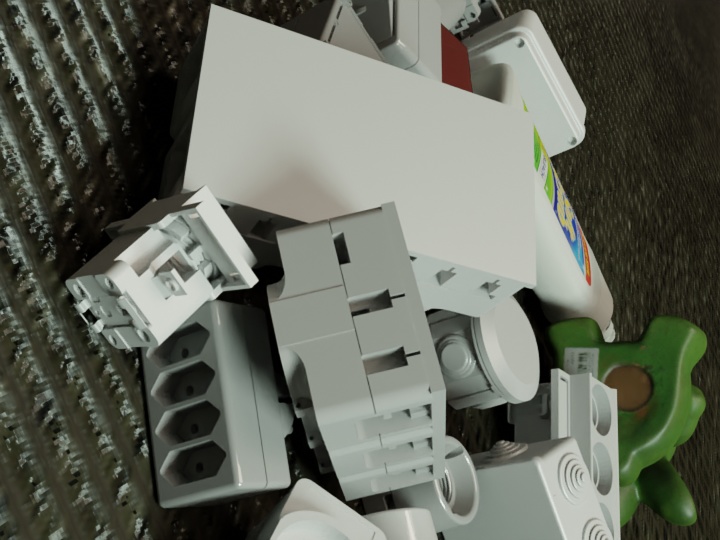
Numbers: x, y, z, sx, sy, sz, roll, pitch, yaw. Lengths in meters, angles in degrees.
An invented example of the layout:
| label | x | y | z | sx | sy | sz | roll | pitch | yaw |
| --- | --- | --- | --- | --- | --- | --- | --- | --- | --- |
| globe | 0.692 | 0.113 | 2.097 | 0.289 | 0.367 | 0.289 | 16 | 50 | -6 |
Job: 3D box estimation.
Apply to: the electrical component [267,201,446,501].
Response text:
| label | x | y | z | sx | sy | sz | roll | pitch | yaw |
| --- | --- | --- | --- | --- | --- | --- | --- | --- | --- |
| electrical component | 0.000 | 0.046 | 0.510 | 0.150 | 0.062 | 0.089 | 81 | -4 | -65 |

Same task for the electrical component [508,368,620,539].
| label | x | y | z | sx | sy | sz | roll | pitch | yaw |
| --- | --- | --- | --- | --- | --- | --- | --- | --- | --- |
| electrical component | 0.140 | 0.138 | 0.738 | 0.079 | 0.063 | 0.121 | 31 | 56 | -47 |

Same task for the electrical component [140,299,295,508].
| label | x | y | z | sx | sy | sz | roll | pitch | yaw |
| --- | --- | --- | --- | --- | --- | --- | --- | --- | --- |
| electrical component | -0.056 | 0.063 | 0.498 | 0.076 | 0.047 | 0.083 | 16 | 59 | -56 |

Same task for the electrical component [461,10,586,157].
| label | x | y | z | sx | sy | sz | roll | pitch | yaw |
| --- | --- | --- | --- | --- | --- | --- | --- | --- | --- |
| electrical component | 0.131 | -0.147 | 0.894 | 0.113 | 0.078 | 0.057 | 57 | 30 | -21 |

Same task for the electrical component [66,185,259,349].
| label | x | y | z | sx | sy | sz | roll | pitch | yaw |
| --- | --- | --- | --- | --- | --- | --- | --- | --- | --- |
| electrical component | -0.087 | 0.000 | 0.464 | 0.064 | 0.081 | 0.042 | -45 | 113 | -33 |

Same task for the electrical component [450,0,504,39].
| label | x | y | z | sx | sy | sz | roll | pitch | yaw |
| --- | --- | --- | --- | --- | --- | --- | --- | --- | --- |
| electrical component | 0.081 | -0.232 | 0.900 | 0.081 | 0.042 | 0.063 | 56 | 36 | -20 |

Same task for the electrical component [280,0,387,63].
| label | x | y | z | sx | sy | sz | roll | pitch | yaw |
| --- | --- | --- | --- | --- | --- | --- | --- | --- | --- |
| electrical component | -0.023 | -0.119 | 0.651 | 0.061 | 0.061 | 0.096 | 54 | 26 | -26 |

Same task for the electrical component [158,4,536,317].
| label | x | y | z | sx | sy | sz | roll | pitch | yaw |
| --- | --- | --- | --- | --- | --- | --- | --- | --- | --- |
| electrical component | -0.004 | -0.049 | 0.559 | 0.186 | 0.060 | 0.105 | 15 | 61 | -21 |

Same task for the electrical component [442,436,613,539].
| label | x | y | z | sx | sy | sz | roll | pitch | yaw |
| --- | --- | --- | --- | --- | --- | --- | --- | --- | --- |
| electrical component | 0.098 | 0.151 | 0.643 | 0.048 | 0.100 | 0.099 | -20 | 89 | -47 |

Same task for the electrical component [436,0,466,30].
| label | x | y | z | sx | sy | sz | roll | pitch | yaw |
| --- | --- | --- | --- | --- | --- | --- | --- | --- | --- |
| electrical component | 0.043 | -0.213 | 0.824 | 0.079 | 0.043 | 0.077 | 60 | 32 | -16 |

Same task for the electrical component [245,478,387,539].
| label | x | y | z | sx | sy | sz | roll | pitch | yaw |
| --- | --- | --- | --- | --- | --- | --- | --- | --- | --- |
| electrical component | 0.009 | 0.171 | 0.463 | 0.150 | 0.061 | 0.089 | 36 | 37 | -4 |

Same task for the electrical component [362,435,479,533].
| label | x | y | z | sx | sy | sz | roll | pitch | yaw |
| --- | --- | --- | --- | --- | --- | --- | --- | --- | --- |
| electrical component | 0.035 | 0.123 | 0.607 | 0.055 | 0.047 | 0.055 | 36 | 44 | -44 |

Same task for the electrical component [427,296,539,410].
| label | x | y | z | sx | sy | sz | roll | pitch | yaw |
| --- | --- | --- | --- | --- | --- | --- | --- | --- | --- |
| electrical component | 0.084 | 0.054 | 0.723 | 0.080 | 0.051 | 0.080 | 35 | 44 | -44 |

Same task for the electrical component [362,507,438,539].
| label | x | y | z | sx | sy | sz | roll | pitch | yaw |
| --- | --- | --- | --- | --- | --- | --- | --- | --- | --- |
| electrical component | 0.017 | 0.152 | 0.555 | 0.055 | 0.055 | 0.047 | 21 | 52 | -52 |

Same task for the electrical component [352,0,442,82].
| label | x | y | z | sx | sy | sz | roll | pitch | yaw |
| --- | --- | --- | --- | --- | --- | --- | --- | --- | --- |
| electrical component | 0.014 | -0.151 | 0.723 | 0.061 | 0.062 | 0.096 | 38 | 42 | -42 |
